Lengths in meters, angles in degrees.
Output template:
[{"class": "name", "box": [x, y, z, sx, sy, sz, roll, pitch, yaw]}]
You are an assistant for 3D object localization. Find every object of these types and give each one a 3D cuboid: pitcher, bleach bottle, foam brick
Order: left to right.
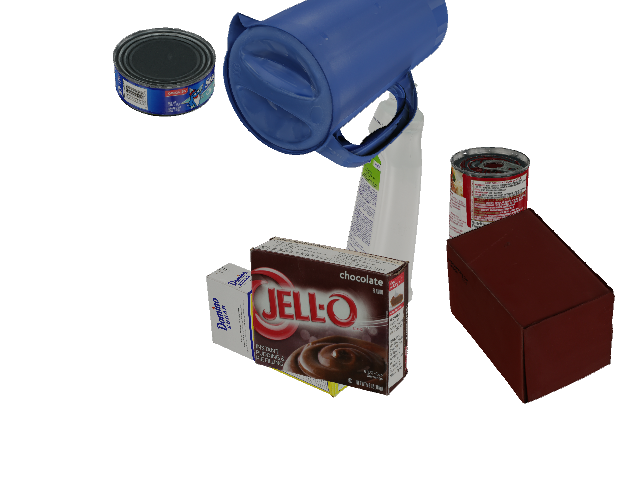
[{"class": "pitcher", "box": [0.032, -0.186, 1.080, 0.145, 0.149, 0.242, 16, 38, 34]}, {"class": "bleach bottle", "box": [0.081, -0.058, 1.239, 0.068, 0.251, 0.103, -1, 22, -22]}, {"class": "foam brick", "box": [0.103, 0.031, 0.534, 0.051, 0.053, 0.078, -20, 40, -12]}]

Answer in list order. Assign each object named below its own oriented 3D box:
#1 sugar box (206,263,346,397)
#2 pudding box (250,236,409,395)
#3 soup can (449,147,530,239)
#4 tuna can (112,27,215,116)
[{"class": "sugar box", "box": [-0.044, 0.094, 1.158, 0.176, 0.093, 0.048, 22, 38, 35]}, {"class": "pudding box", "box": [0.006, 0.051, 0.751, 0.114, 0.090, 0.039, 9, 23, 27]}, {"class": "soup can", "box": [0.148, -0.023, 0.940, 0.068, 0.102, 0.068, -2, 24, 1]}, {"class": "tuna can", "box": [-0.132, -0.143, 0.905, 0.086, 0.034, 0.086, 3, 44, -3]}]
